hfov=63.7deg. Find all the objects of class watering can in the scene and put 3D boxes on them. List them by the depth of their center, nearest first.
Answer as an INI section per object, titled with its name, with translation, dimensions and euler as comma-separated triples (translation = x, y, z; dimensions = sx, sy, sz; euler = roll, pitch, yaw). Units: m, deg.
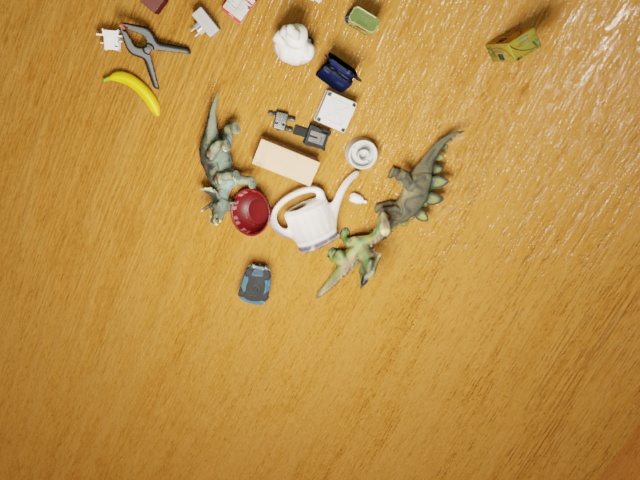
[watering can]
translation = 0.005, -0.089, 1.771
dimensions = 0.348, 0.105, 0.221
euler = -23, 109, -5

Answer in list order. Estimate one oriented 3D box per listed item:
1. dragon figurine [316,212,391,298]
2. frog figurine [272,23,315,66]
[dragon figurine]
translation = 0.120, 0.079, 1.766
dimensions = 0.121, 0.246, 0.407
euler = 26, 100, -19
[frog figurine]
translation = -0.077, -0.597, 1.578
dimensions = 0.136, 0.162, 0.122
euler = 33, 103, -15
